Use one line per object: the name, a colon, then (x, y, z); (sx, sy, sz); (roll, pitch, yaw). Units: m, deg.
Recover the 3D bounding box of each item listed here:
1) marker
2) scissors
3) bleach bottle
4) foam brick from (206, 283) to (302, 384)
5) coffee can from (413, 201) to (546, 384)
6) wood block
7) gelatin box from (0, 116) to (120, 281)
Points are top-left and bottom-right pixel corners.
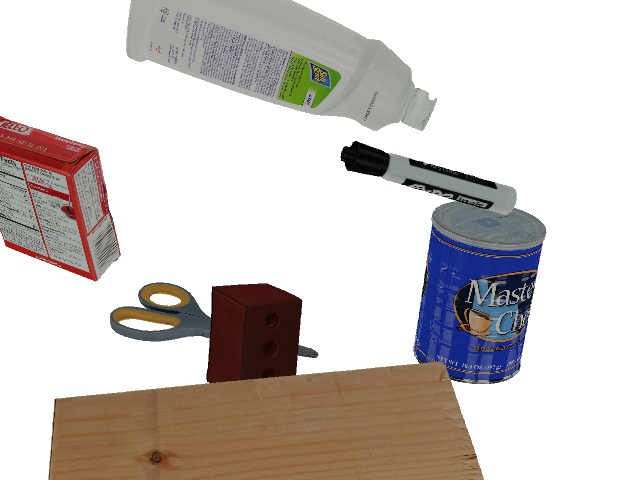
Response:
marker: (0.068, -0.039, 0.672); (0.121, 0.020, 0.020); (15, -5, -21)
scissors: (-0.101, 0.076, 1.037); (0.201, 0.016, 0.096); (5, 31, -1)
bleach bottle: (-0.029, -0.147, 0.864); (0.251, 0.068, 0.103); (23, -32, 0)
foam brick: (-0.051, 0.076, 0.816); (0.052, 0.078, 0.051); (-4, 14, -35)
coffee can: (0.145, 0.046, 0.985); (0.103, 0.140, 0.103); (5, 23, -2)
wood block: (-0.030, 0.132, 0.553); (0.206, 0.090, 0.091); (-4, 38, -6)
gelatin box: (-0.163, -0.025, 0.643); (0.073, 0.089, 0.030); (18, 47, 21)
